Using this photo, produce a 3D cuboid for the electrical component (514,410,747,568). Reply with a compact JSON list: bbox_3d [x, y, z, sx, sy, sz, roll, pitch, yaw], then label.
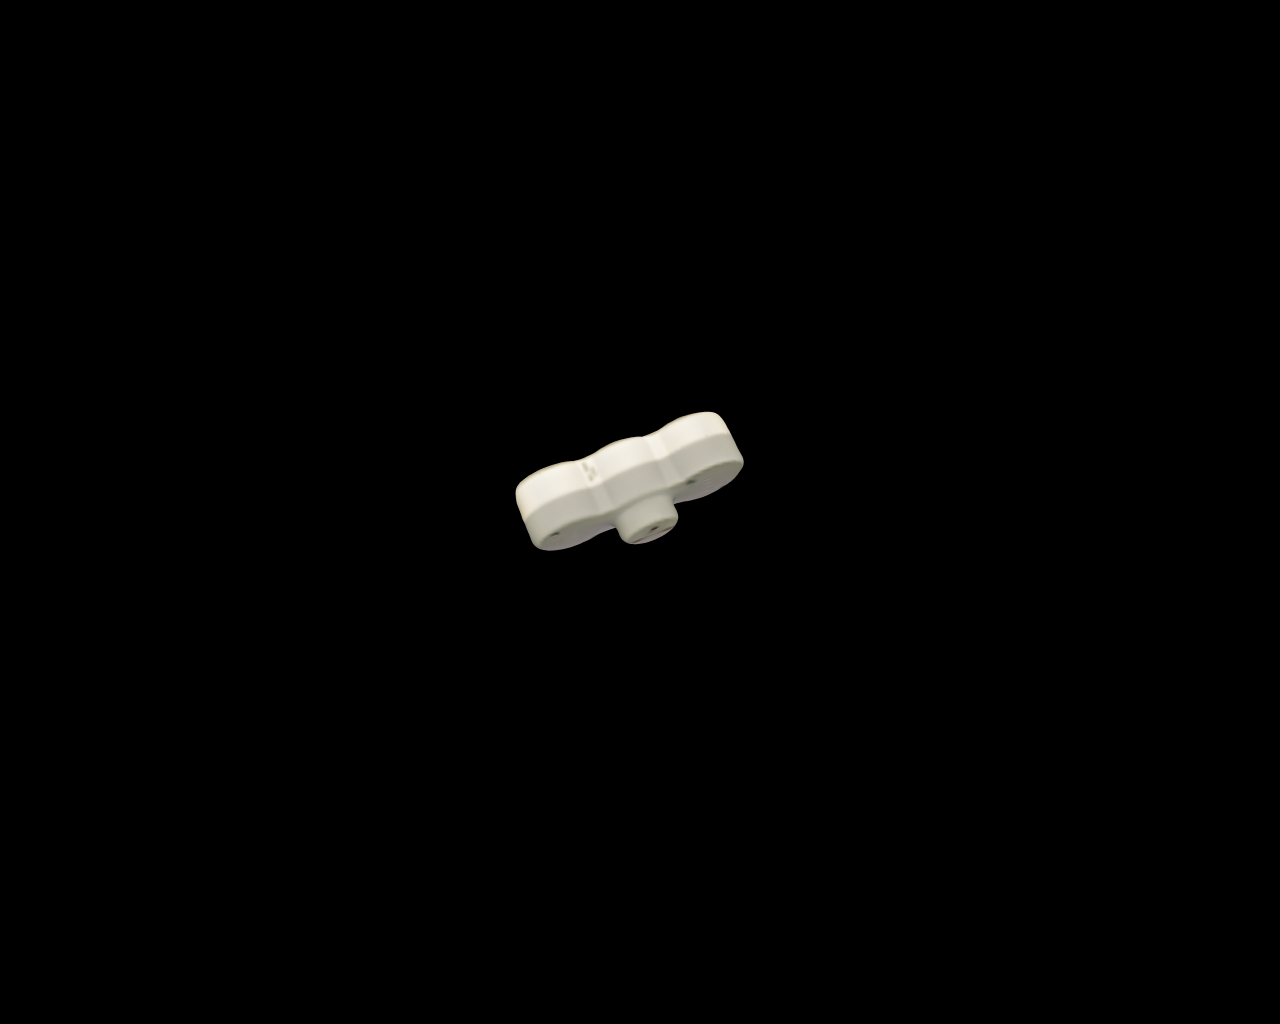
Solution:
[{"bbox_3d":[0.001,-0.003,0.650,0.138,0.074,0.052,-21,-18,-7],"label":"electrical component"}]
